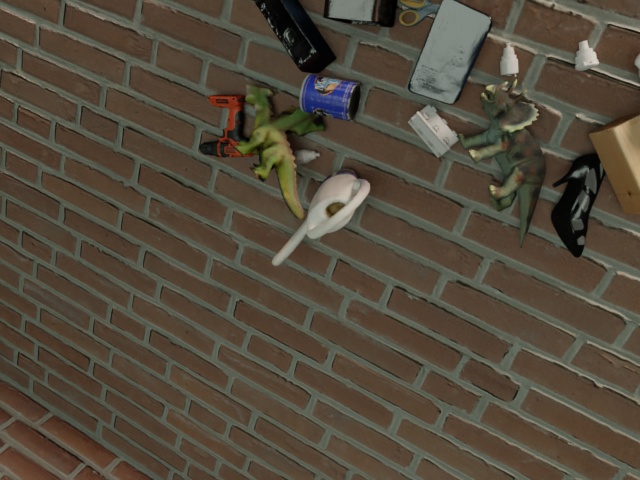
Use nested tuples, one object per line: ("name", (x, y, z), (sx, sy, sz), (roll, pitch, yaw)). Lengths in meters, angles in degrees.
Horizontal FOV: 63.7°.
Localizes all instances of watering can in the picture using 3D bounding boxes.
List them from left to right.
("watering can", (0.004, -0.071, 1.417), (0.343, 0.103, 0.229), (-35, 20, 28))

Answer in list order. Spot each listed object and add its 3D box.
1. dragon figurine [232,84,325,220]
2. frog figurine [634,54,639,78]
("dragon figurine", (-0.095, -0.272, 1.427), (0.243, 0.414, 0.121), (-41, -15, 1))
("frog figurine", (0.717, -0.321, 1.080), (0.159, 0.140, 0.120), (23, -35, -6))
